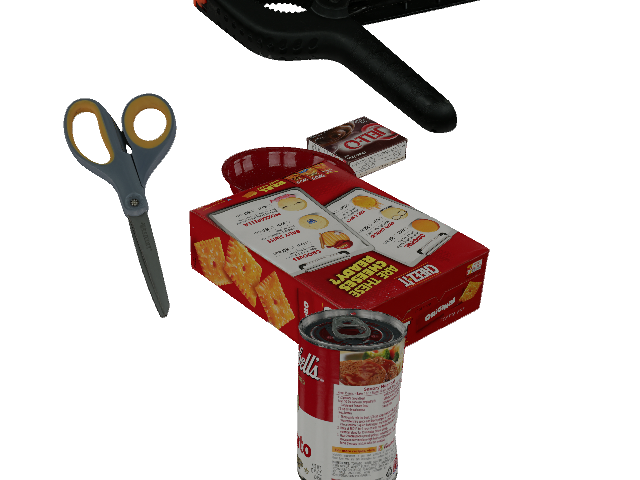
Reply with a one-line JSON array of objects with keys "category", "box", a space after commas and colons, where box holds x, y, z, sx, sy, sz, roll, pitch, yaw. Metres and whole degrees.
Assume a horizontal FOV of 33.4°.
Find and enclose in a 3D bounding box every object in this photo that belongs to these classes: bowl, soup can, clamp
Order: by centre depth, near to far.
[{"category": "soup can", "box": [0.019, 0.102, 0.681, 0.068, 0.102, 0.068, 1, 16, -1]}, {"category": "clamp", "box": [0.011, -0.145, 0.730, 0.210, 0.164, 0.036, 9, -41, 3]}, {"category": "bowl", "box": [-0.039, -0.058, 1.276, 0.162, 0.055, 0.162, 5, 26, -3]}]

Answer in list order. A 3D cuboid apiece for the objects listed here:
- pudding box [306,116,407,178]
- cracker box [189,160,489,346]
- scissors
[{"category": "pudding box", "box": [0.051, -0.128, 1.485, 0.113, 0.039, 0.090, -26, 41, -32]}, {"category": "cracker box", "box": [0.012, 0.017, 0.936, 0.163, 0.072, 0.214, -23, 39, -35]}, {"category": "scissors", "box": [-0.129, -0.040, 0.822, 0.096, 0.202, 0.016, -28, -24, -18]}]
